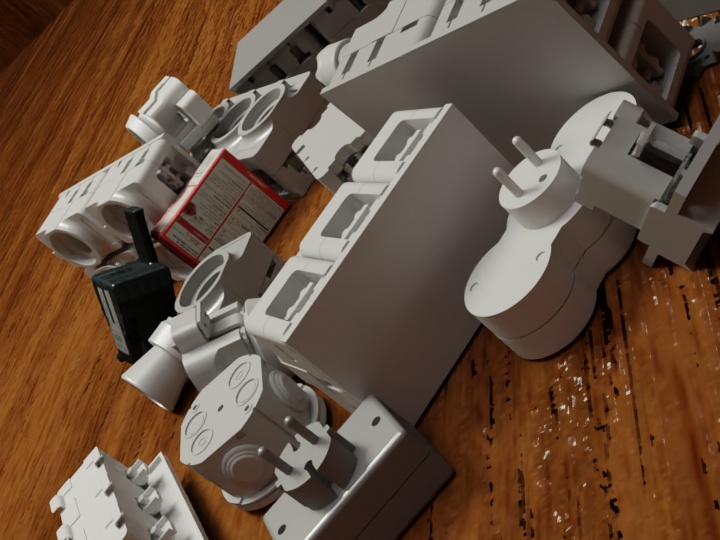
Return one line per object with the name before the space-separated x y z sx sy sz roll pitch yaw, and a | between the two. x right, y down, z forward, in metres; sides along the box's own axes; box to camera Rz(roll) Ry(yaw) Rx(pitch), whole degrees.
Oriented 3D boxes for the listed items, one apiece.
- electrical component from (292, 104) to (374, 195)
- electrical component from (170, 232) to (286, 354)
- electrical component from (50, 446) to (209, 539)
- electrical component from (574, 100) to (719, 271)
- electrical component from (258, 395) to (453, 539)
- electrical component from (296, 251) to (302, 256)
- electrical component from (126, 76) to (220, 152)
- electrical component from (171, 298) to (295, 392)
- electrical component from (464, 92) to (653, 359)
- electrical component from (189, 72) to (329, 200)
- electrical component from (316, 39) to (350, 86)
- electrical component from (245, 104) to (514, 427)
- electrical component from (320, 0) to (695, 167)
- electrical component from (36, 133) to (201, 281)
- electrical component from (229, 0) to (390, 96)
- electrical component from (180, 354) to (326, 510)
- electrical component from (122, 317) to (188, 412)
electrical component | -0.003 -0.075 0.751 0.050 0.056 0.089 -46 26 5
electrical component | -0.090 0.024 0.753 0.050 0.056 0.089 -25 35 40
electrical component | -0.140 0.157 0.641 0.078 0.063 0.121 -50 26 -3
electrical component | 0.130 -0.039 0.470 0.042 0.064 0.081 -55 -16 -15
electrical component | -0.015 0.098 0.511 0.083 0.076 0.047 -49 26 0
electrical component | 0.000 0.000 0.636 0.096 0.062 0.061 -55 26 -13
electrical component | -0.163 -0.126 0.922 0.057 0.058 0.078 -49 26 -7
electrical component | -0.075 0.052 0.676 0.057 0.078 0.058 -25 30 6
electrical component | 0.093 -0.033 0.523 0.138 0.074 0.052 -57 27 -16
electrical component | -0.086 -0.110 0.921 0.150 0.062 0.089 -2 52 56
electrical component | -0.006 -0.173 0.902 0.062 0.043 0.043 -7 48 53
electrical component | 0.020 -0.002 0.575 0.150 0.089 0.062 -55 26 -13
electrical component | 0.079 -0.116 0.610 0.186 0.105 0.060 -13 48 53
electrical component | -0.191 -0.036 0.933 0.186 0.105 0.060 -18 40 47
electrical component | -0.031 -0.228 0.998 0.186 0.060 0.105 -37 28 23
electrical component | -0.062 0.093 0.620 0.080 0.051 0.080 -37 29 24
electrical component | -0.139 0.068 0.781 0.055 0.045 0.045 -55 27 -14
